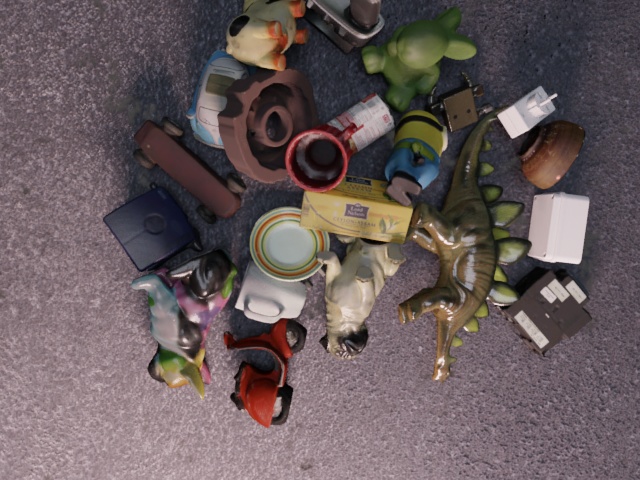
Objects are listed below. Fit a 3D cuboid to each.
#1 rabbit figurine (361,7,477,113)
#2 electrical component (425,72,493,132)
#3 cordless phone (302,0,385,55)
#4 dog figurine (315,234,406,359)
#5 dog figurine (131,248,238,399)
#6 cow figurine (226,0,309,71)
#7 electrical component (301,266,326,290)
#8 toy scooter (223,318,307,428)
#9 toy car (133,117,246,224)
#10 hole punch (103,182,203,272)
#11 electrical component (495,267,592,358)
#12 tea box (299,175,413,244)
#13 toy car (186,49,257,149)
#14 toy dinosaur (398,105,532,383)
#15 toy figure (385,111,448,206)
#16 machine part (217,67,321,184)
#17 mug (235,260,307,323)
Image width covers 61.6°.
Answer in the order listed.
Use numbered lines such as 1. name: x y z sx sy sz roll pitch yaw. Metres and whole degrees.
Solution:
1. rabbit figurine: 0.159 -0.282 0.828 0.159 0.170 0.121 -24 93 1
2. electrical component: 0.229 -0.229 0.897 0.102 0.045 0.078 -29 121 3
3. cordless phone: 0.031 -0.369 0.816 0.146 0.184 0.088 41 95 -3
4. dog figurine: 0.069 0.088 0.895 0.172 0.121 0.190 -27 133 -33
5. dog figurine: -0.202 0.139 0.873 0.192 0.108 0.219 -20 97 -3
6. cow figurine: -0.086 -0.333 0.830 0.127 0.195 0.085 9 134 15
7. electrical component: -0.032 0.035 0.911 0.063 0.021 0.094 -41 93 1
8. toy scooter: -0.103 0.213 0.891 0.135 0.075 0.183 12 89 -2
9. toy car: -0.215 -0.115 0.886 0.202 0.053 0.089 41 102 -6
10. hole punch: -0.273 -0.017 0.873 0.116 0.092 0.142 -35 89 -3
11. electrical component: 0.383 0.113 0.906 0.134 0.058 0.115 -39 95 0
12. tea box: 0.056 -0.055 0.864 0.170 0.098 0.068 7 119 -3
13. toy car: -0.150 -0.228 0.859 0.109 0.103 0.161 14 94 -3
14. toy dinosaur: 0.234 -0.002 0.880 0.199 0.105 0.471 6 87 -9
15. toy figure: 0.149 -0.136 0.842 0.089 0.082 0.180 49 46 -20
16. machine part: -0.077 -0.179 0.837 0.056 0.179 0.179 20 93 42
17. mug: -0.077 0.091 0.873 0.107 0.110 0.080 16 118 -9
